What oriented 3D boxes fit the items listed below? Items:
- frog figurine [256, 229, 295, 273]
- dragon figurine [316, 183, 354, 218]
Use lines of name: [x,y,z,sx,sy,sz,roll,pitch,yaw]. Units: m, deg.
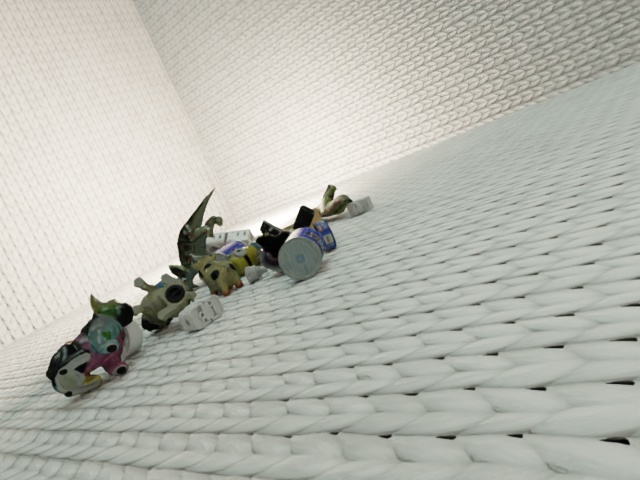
frog figurine: [-0.088,0.040,1.431,0.137,0.125,0.157,-32,-29,8]
dragon figurine: [0.006,-0.100,1.982,0.242,0.122,0.412,-45,4,4]
